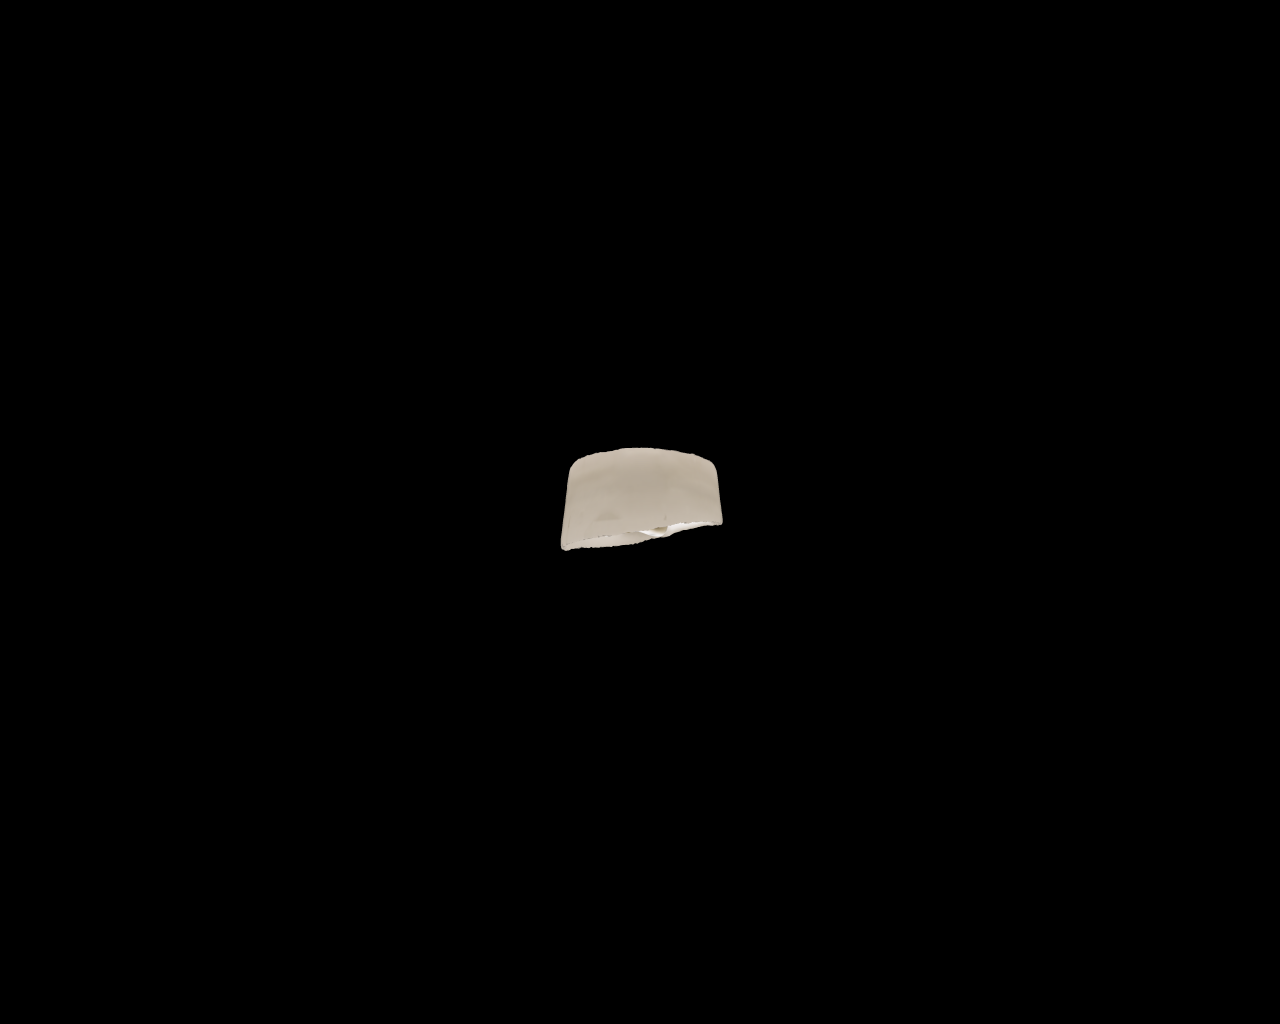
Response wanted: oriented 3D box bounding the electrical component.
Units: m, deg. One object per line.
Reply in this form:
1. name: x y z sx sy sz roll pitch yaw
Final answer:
1. electrical component: 0.001 -0.003 0.650 0.099 0.064 0.099 0 -15 0
